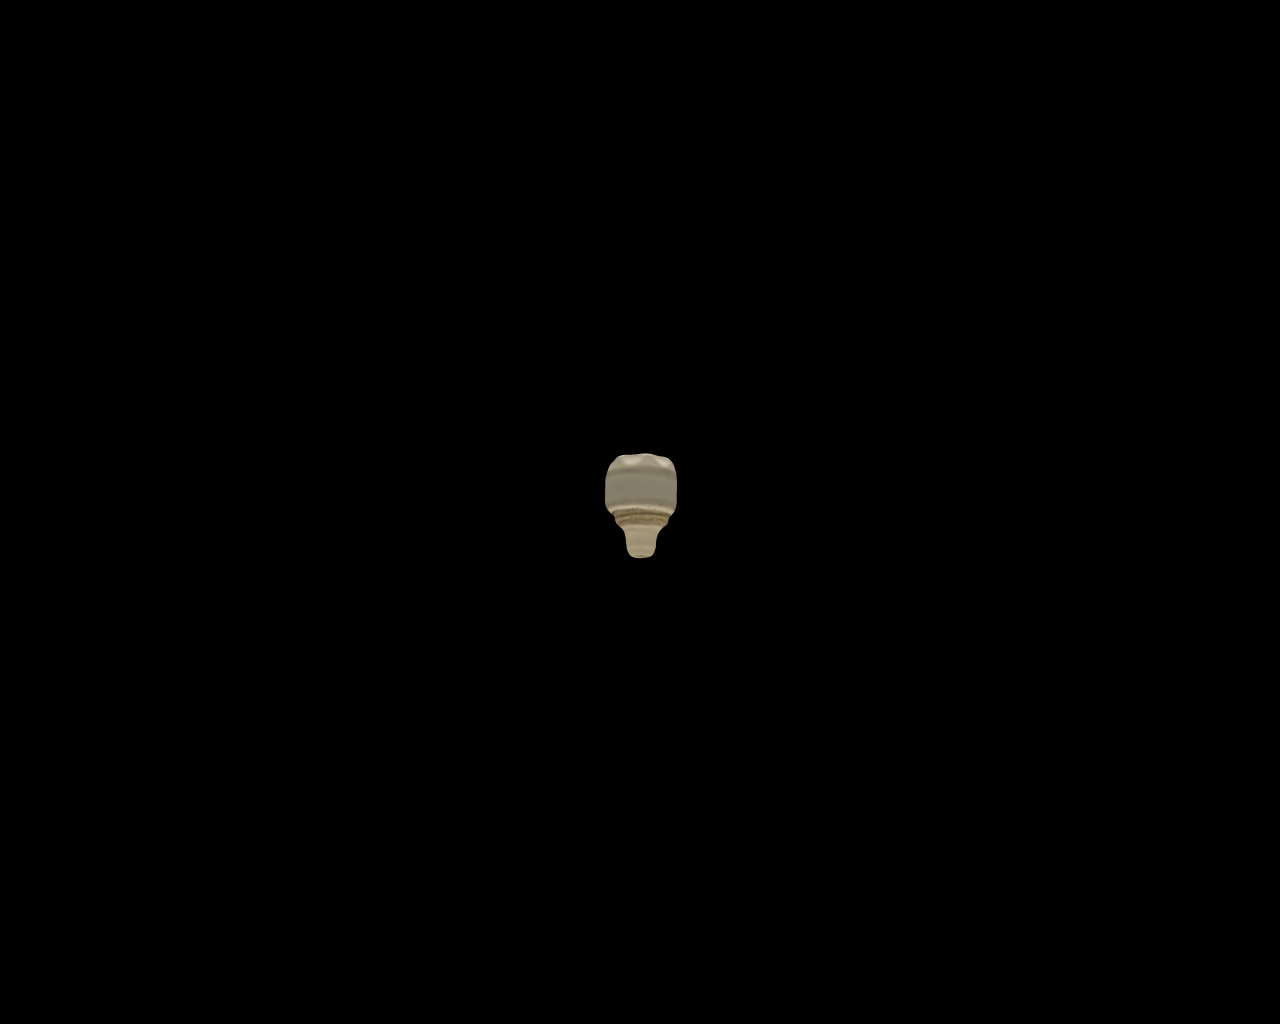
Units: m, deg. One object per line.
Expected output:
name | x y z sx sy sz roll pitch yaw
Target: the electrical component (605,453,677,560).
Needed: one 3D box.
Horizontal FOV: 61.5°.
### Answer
electrical component | 0.001 -0.003 0.650 0.043 0.062 0.043 0 -11 0
